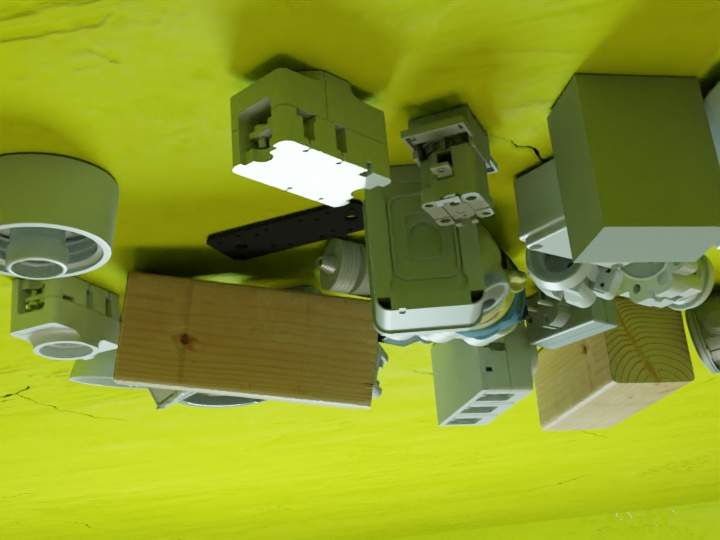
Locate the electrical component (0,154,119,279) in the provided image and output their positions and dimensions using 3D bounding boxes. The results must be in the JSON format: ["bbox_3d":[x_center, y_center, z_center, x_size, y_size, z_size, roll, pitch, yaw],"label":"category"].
[{"bbox_3d":[-0.221,-0.028,0.737,0.108,0.060,0.108,-4,159,-2],"label":"electrical component"}]

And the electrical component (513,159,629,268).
[{"bbox_3d":[0.186,-0.051,0.777,0.109,0.056,0.109,11,154,-36],"label":"electrical component"}]

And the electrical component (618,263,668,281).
[{"bbox_3d":[0.231,-0.017,0.878,0.043,0.043,0.081,-12,-178,18],"label":"electrical component"}]

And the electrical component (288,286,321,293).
[{"bbox_3d":[-0.062,0.063,1.020,0.078,0.057,0.113,-10,159,13],"label":"electrical component"}]

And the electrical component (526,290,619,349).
[{"bbox_3d":[0.188,0.038,1.024,0.076,0.047,0.083,13,153,-38],"label":"electrical component"}]

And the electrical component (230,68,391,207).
[{"bbox_3d":[-0.030,-0.081,0.647,0.050,0.055,0.089,-23,153,39],"label":"electrical component"}]

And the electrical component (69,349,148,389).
[{"bbox_3d":[-0.225,0.091,1.038,0.099,0.064,0.099,6,155,3],"label":"electrical component"}]

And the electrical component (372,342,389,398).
[{"bbox_3d":[-0.023,0.095,1.094,0.089,0.050,0.055,7,162,15],"label":"electrical component"}]

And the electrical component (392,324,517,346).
[{"bbox_3d":[0.072,0.043,1.004,0.138,0.052,0.074,6,157,-28],"label":"electrical component"}]

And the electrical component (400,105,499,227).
[{"bbox_3d":[0.061,-0.065,0.701,0.042,0.063,0.081,-12,159,21],"label":"electrical component"}]

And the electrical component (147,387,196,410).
[{"bbox_3d":[-0.170,0.068,0.978,0.061,0.096,0.062,-25,174,-37],"label":"electrical component"}]

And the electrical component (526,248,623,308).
[{"bbox_3d":[0.170,-0.006,0.882,0.078,0.058,0.057,21,174,33],"label":"electrical component"}]

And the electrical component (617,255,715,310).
[{"bbox_3d":[0.271,0.004,0.940,0.057,0.058,0.078,12,153,-32],"label":"electrical component"}]

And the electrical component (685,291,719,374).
[{"bbox_3d":[0.363,0.060,1.079,0.051,0.080,0.080,-22,154,25],"label":"electrical component"}]

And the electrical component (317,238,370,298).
[{"bbox_3d":[0.000,0.000,0.887,0.081,0.043,0.043,11,154,-36],"label":"electrical component"}]

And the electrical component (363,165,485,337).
[{"bbox_3d":[0.044,-0.013,0.765,0.078,0.113,0.057,-5,156,-1],"label":"electrical component"}]

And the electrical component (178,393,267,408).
[{"bbox_3d":[-0.137,0.097,1.087,0.108,0.060,0.108,-4,160,-2],"label":"electrical component"}]

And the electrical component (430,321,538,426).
[{"bbox_3d":[0.128,0.101,1.118,0.062,0.089,0.150,1,159,-13],"label":"electrical component"}]

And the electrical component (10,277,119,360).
[{"bbox_3d":[-0.252,0.043,0.925,0.050,0.055,0.089,-14,158,22],"label":"electrical component"}]

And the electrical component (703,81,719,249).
[{"bbox_3d":[0.247,-0.069,0.684,0.048,0.099,0.099,-14,161,-12],"label":"electrical component"}]
